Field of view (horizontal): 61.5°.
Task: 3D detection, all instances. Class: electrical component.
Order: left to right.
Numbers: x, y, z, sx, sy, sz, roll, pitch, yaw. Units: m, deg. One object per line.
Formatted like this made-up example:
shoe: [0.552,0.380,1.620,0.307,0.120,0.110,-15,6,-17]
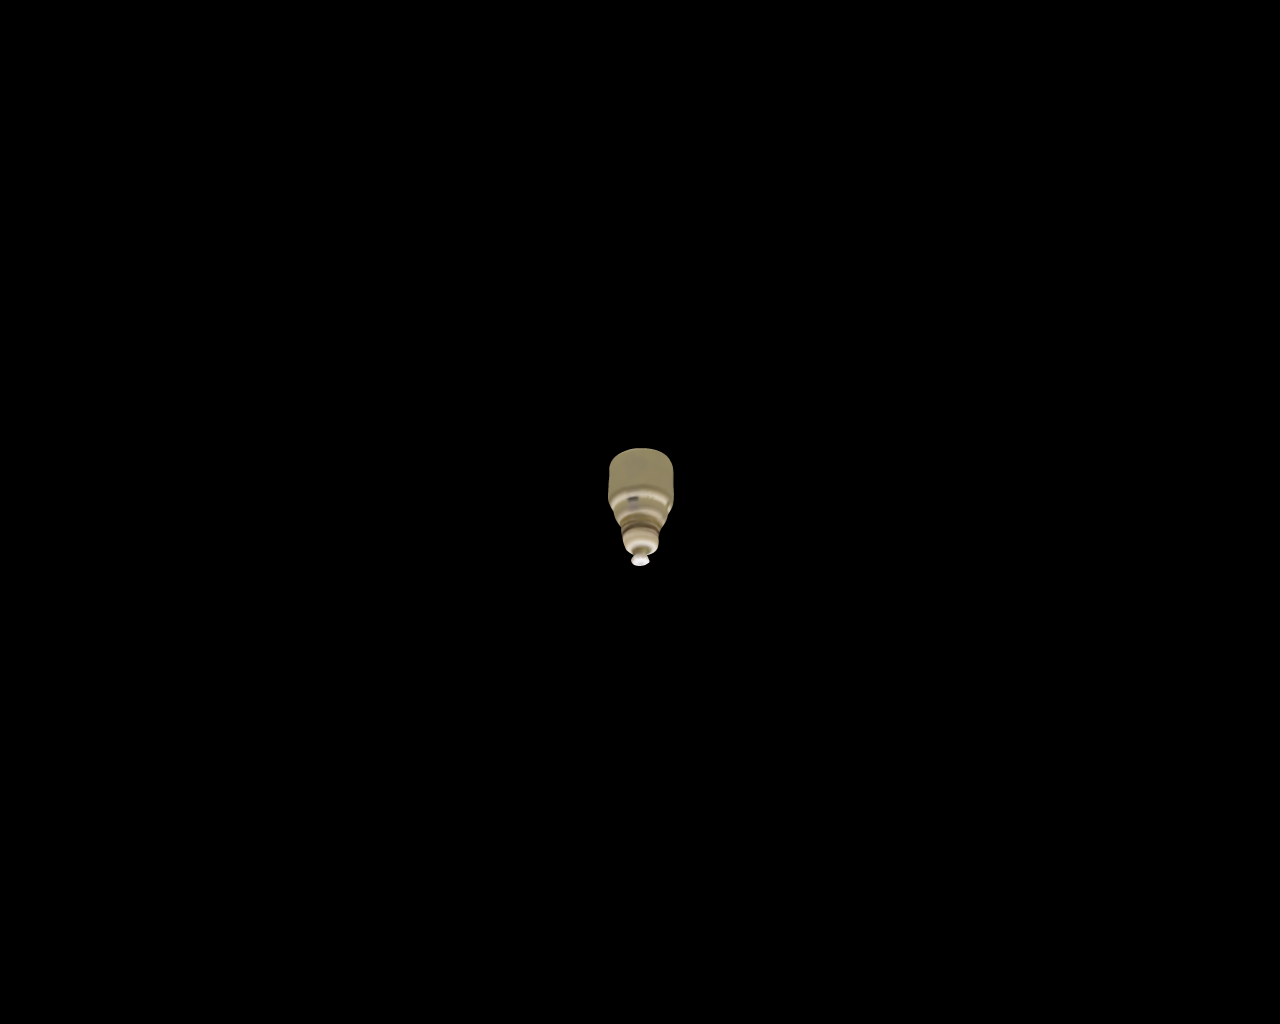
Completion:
electrical component: [0.001,-0.003,0.650,0.040,0.078,0.040,0,-31,0]
